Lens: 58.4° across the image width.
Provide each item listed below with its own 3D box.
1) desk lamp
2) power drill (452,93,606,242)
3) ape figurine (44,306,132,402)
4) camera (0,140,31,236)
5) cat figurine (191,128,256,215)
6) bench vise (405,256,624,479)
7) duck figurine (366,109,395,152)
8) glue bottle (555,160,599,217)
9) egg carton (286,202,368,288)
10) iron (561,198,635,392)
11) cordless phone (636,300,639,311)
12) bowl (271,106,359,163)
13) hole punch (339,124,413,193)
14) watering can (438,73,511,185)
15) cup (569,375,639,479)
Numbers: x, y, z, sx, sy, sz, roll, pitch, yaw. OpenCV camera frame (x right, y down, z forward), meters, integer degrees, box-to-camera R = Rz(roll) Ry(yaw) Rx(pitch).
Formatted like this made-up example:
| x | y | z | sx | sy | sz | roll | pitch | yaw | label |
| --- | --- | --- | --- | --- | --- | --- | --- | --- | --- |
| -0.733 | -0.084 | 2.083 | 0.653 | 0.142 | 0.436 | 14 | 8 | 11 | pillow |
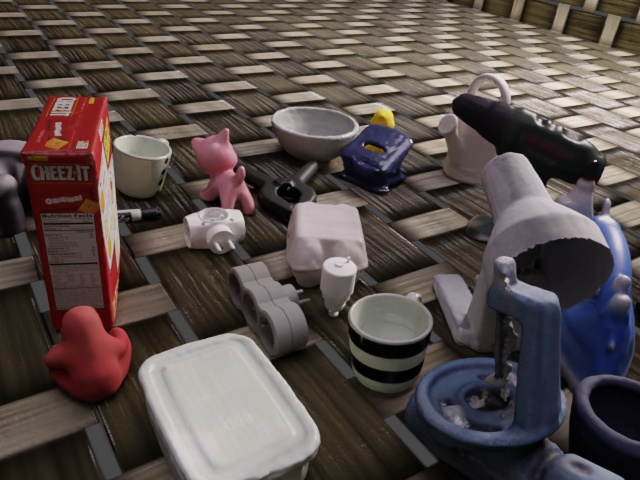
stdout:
| x | y | z | sx | sy | sz | roll | pitch | yaw | label |
| --- | --- | --- | --- | --- | --- | --- | --- | --- | --- |
| 0.210 | 0.025 | 0.638 | 0.118 | 0.214 | 0.203 | 2 | 31 | -8 | desk lamp |
| 0.288 | -0.095 | 0.856 | 0.229 | 0.208 | 0.076 | 19 | 33 | 20 | power drill |
| -0.221 | 0.102 | 0.546 | 0.078 | 0.092 | 0.076 | -6 | 33 | -19 | ape figurine |
| -0.409 | -0.081 | 0.801 | 0.137 | 0.101 | 0.143 | 2 | 31 | -7 | camera |
| -0.150 | -0.111 | 0.885 | 0.067 | 0.118 | 0.127 | -16 | 38 | -32 | cat figurine |
| 0.172 | 0.130 | 0.452 | 0.206 | 0.220 | 0.122 | 24 | 35 | 26 | bench vise |
| 0.121 | -0.217 | 1.142 | 0.077 | 0.086 | 0.105 | 13 | 32 | 10 | duck figurine |
| 0.352 | -0.032 | 0.799 | 0.078 | 0.173 | 0.037 | 3 | 31 | -6 | glue bottle |
| 0.007 | 0.003 | 0.775 | 0.107 | 0.069 | 0.150 | 3 | 31 | -6 | egg carton |
| 0.330 | 0.060 | 0.673 | 0.118 | 0.141 | 0.258 | 13 | 32 | 10 | iron |
| 0.490 | 0.035 | 0.704 | 0.148 | 0.185 | 0.094 | -1 | 32 | -12 | cordless phone |
| -0.012 | -0.193 | 1.088 | 0.167 | 0.075 | 0.167 | 5 | 31 | -3 | bowl |
| 0.100 | -0.147 | 1.019 | 0.108 | 0.091 | 0.101 | 27 | 37 | 30 | hole punch |
| 0.292 | -0.206 | 1.053 | 0.100 | 0.194 | 0.173 | 25 | 35 | 27 | watering can |
| 0.269 | 0.180 | 0.510 | 0.118 | 0.095 | 0.091 | -9 | 35 | -24 | cup |
